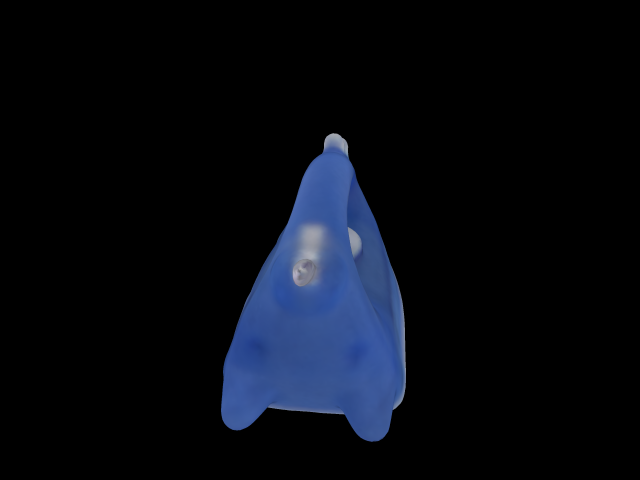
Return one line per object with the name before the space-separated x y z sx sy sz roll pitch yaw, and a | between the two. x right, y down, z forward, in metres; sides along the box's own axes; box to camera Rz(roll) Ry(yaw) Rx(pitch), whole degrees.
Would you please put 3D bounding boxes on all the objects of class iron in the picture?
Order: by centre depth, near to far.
iron | 0.004 0.001 0.400 0.118 0.141 0.258 3 37 4
